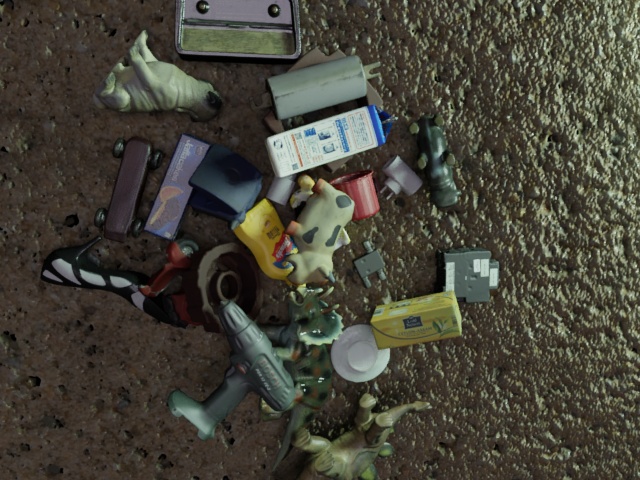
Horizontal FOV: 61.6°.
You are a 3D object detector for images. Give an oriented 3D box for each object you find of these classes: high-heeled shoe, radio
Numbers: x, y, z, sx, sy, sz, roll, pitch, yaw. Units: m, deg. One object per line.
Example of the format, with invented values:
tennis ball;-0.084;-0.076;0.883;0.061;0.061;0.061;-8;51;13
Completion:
high-heeled shoe;-0.410;0.103;1.029;0.145;0.086;0.248;-38;100;5
radio;-0.151;-0.400;1.001;0.230;0.073;0.131;0;98;-9

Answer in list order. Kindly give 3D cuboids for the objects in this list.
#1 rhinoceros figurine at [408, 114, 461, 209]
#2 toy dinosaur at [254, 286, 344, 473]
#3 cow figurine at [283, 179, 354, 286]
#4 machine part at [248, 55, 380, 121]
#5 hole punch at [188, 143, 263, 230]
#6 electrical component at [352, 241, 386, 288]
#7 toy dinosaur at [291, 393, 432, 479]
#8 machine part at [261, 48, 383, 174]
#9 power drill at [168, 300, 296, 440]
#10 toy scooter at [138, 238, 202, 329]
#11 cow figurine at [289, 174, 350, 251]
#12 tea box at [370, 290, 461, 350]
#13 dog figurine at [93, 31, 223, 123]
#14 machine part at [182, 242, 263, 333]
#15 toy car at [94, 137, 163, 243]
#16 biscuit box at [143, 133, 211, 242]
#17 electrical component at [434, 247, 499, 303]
rhinoceros figurine;0.230;-0.157;1.080;0.073;0.112;0.190;-15;87;10
toy dinosaur;-0.037;0.266;1.091;0.192;0.131;0.404;-7;105;-7
cow figurine;-0.002;-0.003;0.999;0.127;0.085;0.195;31;85;-3
machine part;-0.007;-0.269;0.953;0.243;0.079;0.079;-18;100;-6
hole punch;-0.175;-0.104;0.996;0.116;0.092;0.142;19;54;8
electrical component;0.099;0.050;1.125;0.063;0.021;0.094;-26;101;-4
toy dinosaur;0.025;0.458;1.091;0.471;0.105;0.198;-28;130;-5
machine part;0.002;-0.246;1.040;0.201;0.087;0.201;-43;101;0
power drill;-0.170;0.243;0.965;0.207;0.086;0.232;-40;108;-3
toy scooter;-0.270;0.098;1.014;0.135;0.075;0.183;-36;119;-42
cow figurine;-0.017;-0.045;1.075;0.098;0.068;0.167;-31;100;2
tea box;0.196;0.162;1.089;0.170;0.098;0.068;-13;100;18
dog figurine;-0.297;-0.258;0.994;0.172;0.121;0.190;-32;123;30
machine part;-0.184;0.090;1.021;0.056;0.179;0.179;-6;101;35
toy car;-0.362;-0.096;1.019;0.089;0.053;0.202;14;91;-6
biscuit box;-0.271;-0.101;1.029;0.063;0.059;0.202;22;93;-11
electrical component;0.314;0.075;1.144;0.134;0.058;0.114;0;100;-9
